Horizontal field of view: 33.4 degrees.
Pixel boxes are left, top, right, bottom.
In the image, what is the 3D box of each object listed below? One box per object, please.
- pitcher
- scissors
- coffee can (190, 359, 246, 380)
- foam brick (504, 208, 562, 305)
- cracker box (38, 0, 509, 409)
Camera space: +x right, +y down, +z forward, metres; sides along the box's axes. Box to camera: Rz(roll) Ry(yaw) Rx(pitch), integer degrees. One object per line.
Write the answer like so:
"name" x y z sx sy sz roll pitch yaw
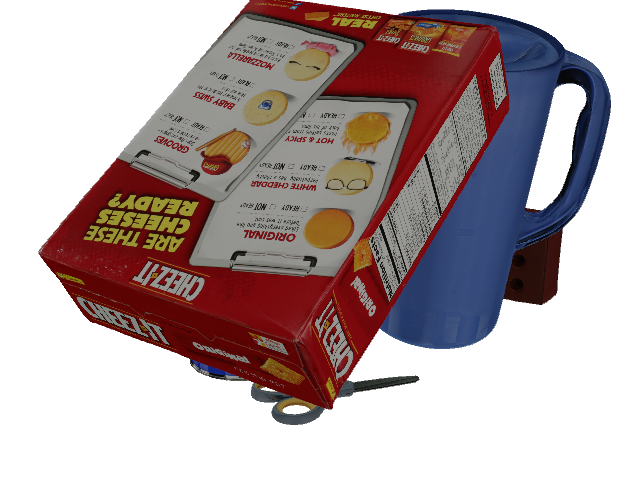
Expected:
"pitcher" 0.108 -0.042 0.805 0.144 0.243 0.149 -20 37 -36
"scissors" 0.023 0.177 1.204 0.201 0.016 0.096 1 23 -9
"coffee can" -0.060 0.029 0.863 0.103 0.140 0.103 -3 16 1
"foam brick" 0.186 0.013 0.963 0.053 0.078 0.051 9 16 26
"cracker box" -0.017 -0.033 0.571 0.164 0.213 0.072 15 -32 31
